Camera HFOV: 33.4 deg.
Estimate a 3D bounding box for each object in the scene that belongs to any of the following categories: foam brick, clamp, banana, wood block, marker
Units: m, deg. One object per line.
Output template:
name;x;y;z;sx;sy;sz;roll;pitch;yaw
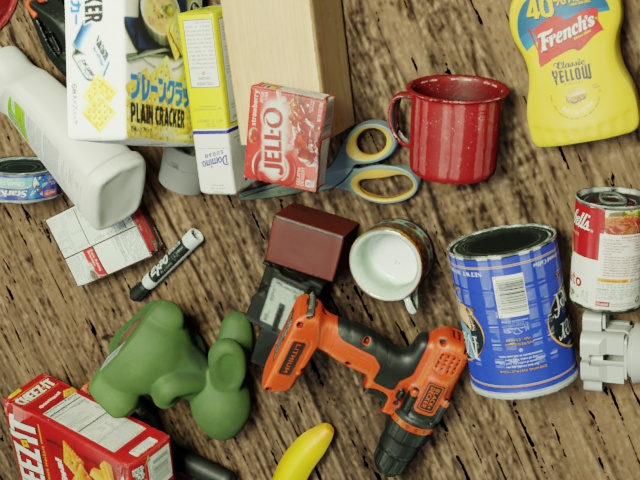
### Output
foam brick;-0.007;0.001;1.086;0.078;0.052;0.051;18;112;17
clamp;-0.200;0.245;1.252;0.165;0.036;0.210;-32;93;29
banana;-0.025;0.288;1.200;0.069;0.037;0.198;4;111;1
wood block;-0.032;-0.201;1.007;0.091;0.090;0.206;-1;106;22
clamp;-0.253;-0.178;1.123;0.171;0.039;0.120;54;145;13
marker;-0.172;0.030;1.180;0.020;0.020;0.121;48;117;1

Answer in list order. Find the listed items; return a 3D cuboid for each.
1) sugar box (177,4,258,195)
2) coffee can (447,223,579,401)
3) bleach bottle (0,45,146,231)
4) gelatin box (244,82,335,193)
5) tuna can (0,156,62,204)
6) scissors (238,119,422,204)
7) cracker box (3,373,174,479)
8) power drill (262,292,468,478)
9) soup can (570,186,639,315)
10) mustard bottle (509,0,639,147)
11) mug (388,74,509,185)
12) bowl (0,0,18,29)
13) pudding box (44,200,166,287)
sugar box;-0.092;-0.140;1.050;0.048;0.093;0.176;4;108;21
coffee can;0.181;0.066;1.003;0.103;0.102;0.140;-6;105;23
bleach bottle;-0.283;-0.128;1.121;0.251;0.068;0.103;47;148;19
gelatin box;-0.029;-0.094;0.973;0.073;0.030;0.089;13;111;16
tuna can;-0.328;-0.067;1.173;0.086;0.086;0.034;9;109;19
scissors;0.003;-0.077;1.071;0.202;0.016;0.096;5;119;21
cracker box;-0.261;0.267;1.222;0.214;0.072;0.164;18;124;33
power drill;0.040;0.145;1.087;0.187;0.057;0.185;20;113;-8
soup can;0.264;0.009;0.970;0.069;0.068;0.102;6;110;20
mustard bottle;0.217;-0.182;0.931;0.096;0.058;0.191;-8;104;25
mug;0.114;-0.104;0.985;0.117;0.093;0.081;15;117;30
bowl;-0.404;-0.291;1.147;0.162;0.055;0.162;7;110;20
pudding box;-0.239;-0.007;1.184;0.114;0.039;0.090;-23;96;24
